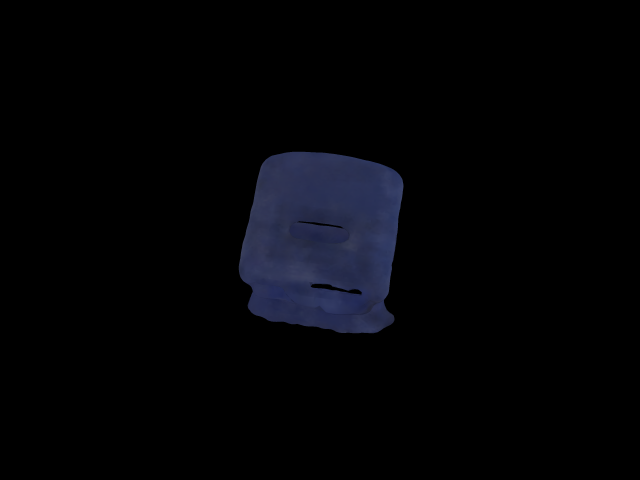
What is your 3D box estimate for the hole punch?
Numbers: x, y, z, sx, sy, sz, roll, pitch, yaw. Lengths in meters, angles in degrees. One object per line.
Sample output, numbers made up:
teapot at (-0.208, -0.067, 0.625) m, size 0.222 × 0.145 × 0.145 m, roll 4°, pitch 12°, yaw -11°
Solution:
hole punch at (0.004, 0.001, 0.400) m, size 0.108 × 0.091 × 0.101 m, roll 7°, pitch 47°, yaw 7°
